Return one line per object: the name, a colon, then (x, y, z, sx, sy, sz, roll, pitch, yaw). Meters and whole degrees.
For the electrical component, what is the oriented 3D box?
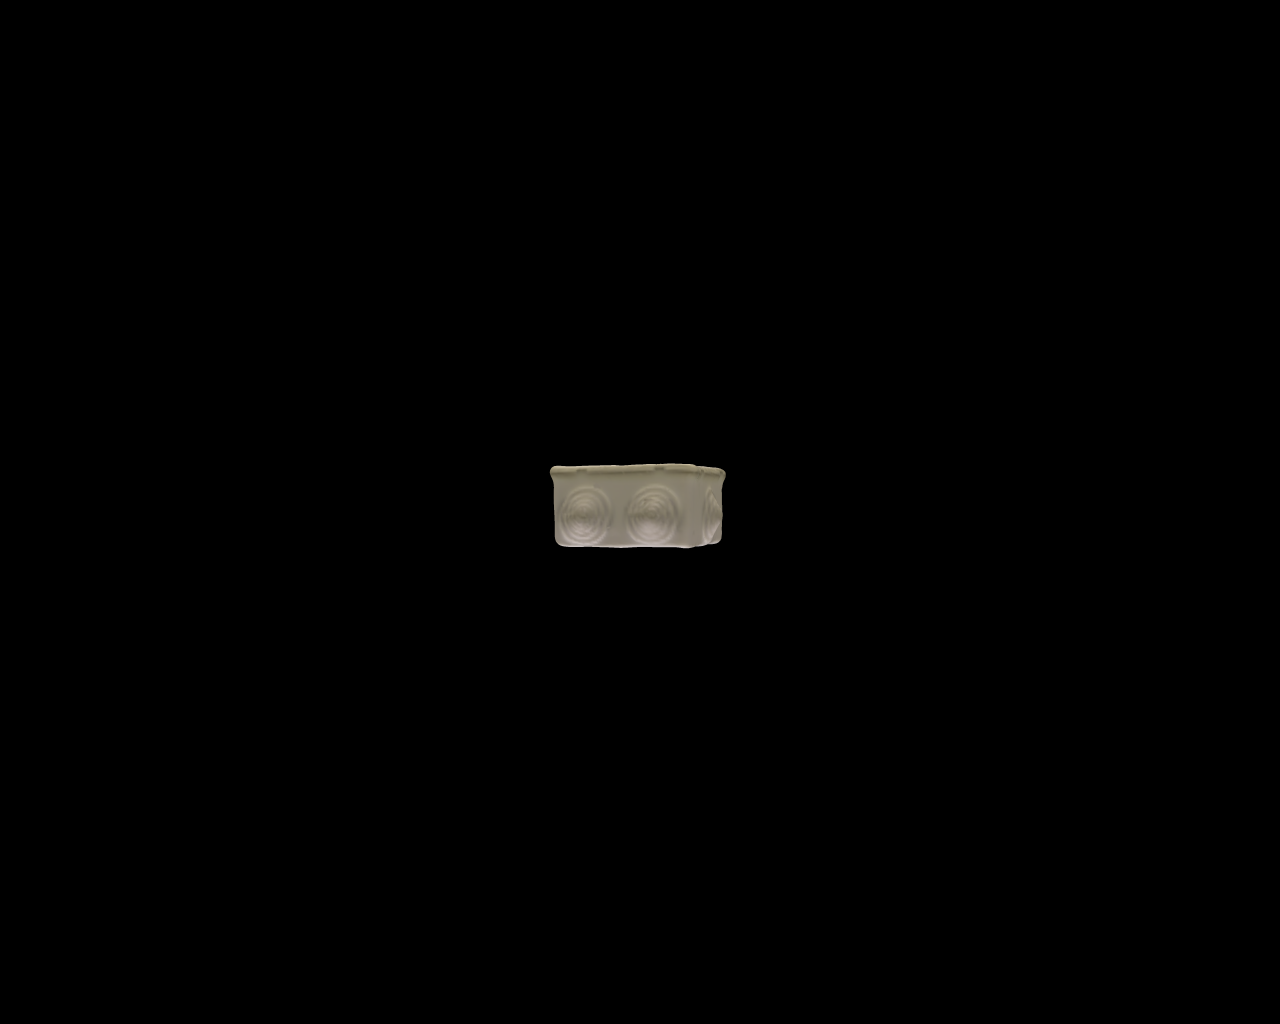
electrical component: (0.001, -0.003, 0.650, 0.100, 0.048, 0.100, 0, 0, 17)
